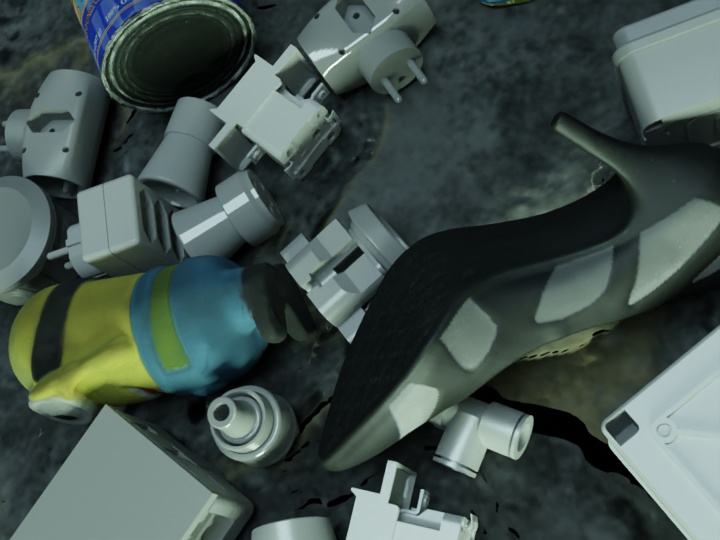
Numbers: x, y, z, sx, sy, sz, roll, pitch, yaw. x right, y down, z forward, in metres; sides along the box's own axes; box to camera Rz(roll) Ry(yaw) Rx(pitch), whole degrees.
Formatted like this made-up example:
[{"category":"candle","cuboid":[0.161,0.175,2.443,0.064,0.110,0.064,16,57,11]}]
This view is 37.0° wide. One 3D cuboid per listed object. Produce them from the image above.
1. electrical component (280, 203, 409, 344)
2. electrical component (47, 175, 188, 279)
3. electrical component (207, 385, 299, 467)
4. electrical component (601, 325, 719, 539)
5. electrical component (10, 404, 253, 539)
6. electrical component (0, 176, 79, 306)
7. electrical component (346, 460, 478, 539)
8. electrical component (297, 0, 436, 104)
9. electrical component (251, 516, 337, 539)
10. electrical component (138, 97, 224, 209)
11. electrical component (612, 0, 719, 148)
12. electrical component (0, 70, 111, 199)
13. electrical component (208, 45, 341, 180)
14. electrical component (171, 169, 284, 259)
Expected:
[{"category":"electrical component","cuboid":[0.000,0.000,0.610,0.057,0.058,0.078,-42,62,6]},{"category":"electrical component","cuboid":[-0.157,-0.016,0.671,0.077,0.066,0.047,-17,66,14]},{"category":"electrical component","cuboid":[-0.063,0.085,0.601,0.043,0.062,0.043,-7,70,19]},{"category":"electrical component","cuboid":[0.190,0.084,0.507,0.109,0.056,0.108,-40,63,4]},{"category":"electrical component","cuboid":[-0.141,0.166,0.602,0.089,0.062,0.150,33,85,27]},{"category":"electrical component","cuboid":[-0.225,-0.017,0.706,0.080,0.051,0.080,-7,69,19]},{"category":"electrical component","cuboid":[0.025,0.144,0.558,0.064,0.042,0.081,8,75,20]},{"category":"electrical component","cuboid":[0.013,-0.135,0.661,0.077,0.043,0.079,-36,63,6]},{"category":"electrical component","cuboid":[-0.047,0.178,0.571,0.079,0.044,0.077,-17,66,15]},{"category":"electrical component","cuboid":[-0.111,-0.077,0.690,0.044,0.044,0.065,10,71,24]},{"category":"electrical component","cuboid":[0.195,-0.104,0.561,0.113,0.078,0.057,-19,68,14]},{"category":"electrical component","cuboid":[-0.213,-0.091,0.732,0.079,0.043,0.077,2,72,21]},{"category":"electrical component","cuboid":[-0.050,-0.093,0.671,0.064,0.042,0.081,38,88,26]},{"category":"electrical component","cuboid":[-0.080,-0.030,0.658,0.055,0.045,0.045,-32,63,8]}]
